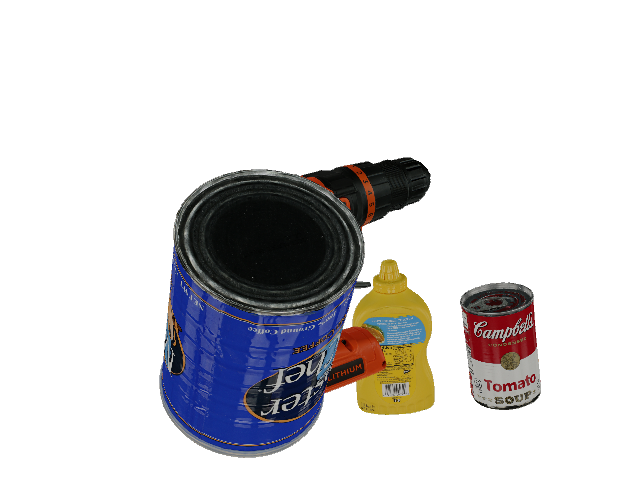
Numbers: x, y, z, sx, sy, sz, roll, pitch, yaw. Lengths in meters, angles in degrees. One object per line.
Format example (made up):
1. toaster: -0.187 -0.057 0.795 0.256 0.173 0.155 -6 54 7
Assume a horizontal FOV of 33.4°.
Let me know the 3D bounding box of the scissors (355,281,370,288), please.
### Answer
1. scissors: -0.051 0.054 1.134 0.202 0.016 0.096 5 20 7

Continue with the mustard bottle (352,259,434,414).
1. mustard bottle: 0.087 0.115 1.296 0.096 0.192 0.058 -3 20 4

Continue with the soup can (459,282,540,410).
1. soup can: 0.171 0.100 1.009 0.068 0.102 0.068 -8 20 3

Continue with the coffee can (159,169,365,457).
1. coffee can: -0.037 0.044 0.612 0.102 0.103 0.140 0 -42 -12

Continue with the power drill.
1. power drill: 0.016 0.028 0.902 0.184 0.188 0.057 -16 26 -29
